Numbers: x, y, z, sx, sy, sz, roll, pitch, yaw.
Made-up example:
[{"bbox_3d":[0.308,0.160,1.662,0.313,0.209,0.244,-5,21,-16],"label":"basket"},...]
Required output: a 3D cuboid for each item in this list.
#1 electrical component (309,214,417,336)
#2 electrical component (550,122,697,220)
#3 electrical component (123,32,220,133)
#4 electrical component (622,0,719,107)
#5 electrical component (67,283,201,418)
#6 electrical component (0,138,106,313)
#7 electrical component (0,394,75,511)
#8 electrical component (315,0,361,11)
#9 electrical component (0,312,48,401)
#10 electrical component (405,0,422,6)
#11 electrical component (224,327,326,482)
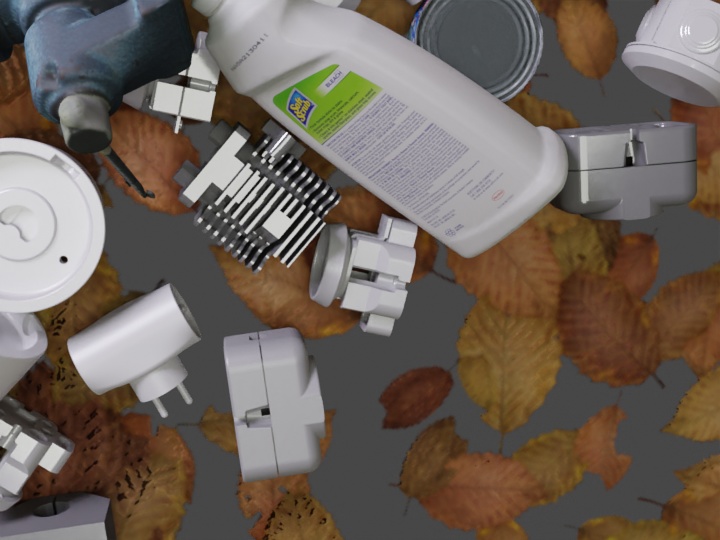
[{"bbox_3d":[0.000,0.000,0.720,0.057,0.058,0.078,12,99,-12],"label":"electrical component"},{"bbox_3d":[0.177,-0.067,0.731,0.095,0.053,0.059,-5,101,-6],"label":"electrical component"},{"bbox_3d":[-0.121,-0.122,0.687,0.055,0.048,0.066,10,99,-17],"label":"electrical component"},{"bbox_3d":[0.219,-0.144,0.710,0.080,0.080,0.051,25,91,-11],"label":"electrical component"},{"bbox_3d":[-0.141,0.061,0.719,0.077,0.043,0.079,-29,103,-2],"label":"electrical component"},{"bbox_3d":[-0.214,-0.031,0.683,0.108,0.060,0.108,-1,101,-7],"label":"electrical component"},{"bbox_3d":[-0.239,0.121,0.711,0.078,0.058,0.057,34,92,-12],"label":"electrical component"},{"bbox_3d":[-0.037,-0.188,0.682,0.080,0.051,0.080,-1,101,-7],"label":"electrical component"},{"bbox_3d":[-0.259,0.043,0.671,0.108,0.108,0.060,36,100,-12],"label":"electrical component"},{"bbox_3d":[0.029,-0.200,0.695,0.046,0.040,0.040,41,93,-19],"label":"electrical component"},{"bbox_3d":[-0.057,0.090,0.730,0.059,0.053,0.095,-8,101,-6],"label":"electrical component"}]
